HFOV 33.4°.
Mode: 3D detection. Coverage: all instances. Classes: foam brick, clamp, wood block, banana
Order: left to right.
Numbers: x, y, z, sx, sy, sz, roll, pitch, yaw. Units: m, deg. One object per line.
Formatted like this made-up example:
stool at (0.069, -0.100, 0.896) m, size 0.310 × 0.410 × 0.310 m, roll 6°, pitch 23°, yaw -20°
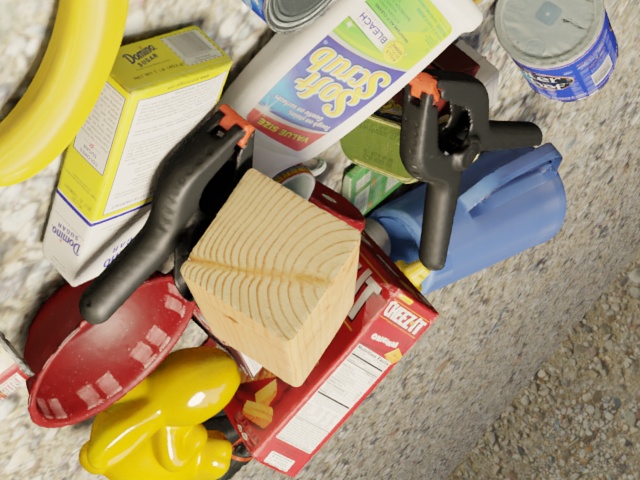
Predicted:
banana at (-0.148, -0.097, 0.600) m, size 0.198 × 0.037 × 0.069 m, roll -54°, pitch 159°, yaw 22°
clamp at (-0.089, -0.014, 0.742) m, size 0.172 × 0.039 × 0.120 m, roll -54°, pitch 165°, yaw 15°
wood block at (-0.032, 0.037, 0.797) m, size 0.090 × 0.091 × 0.206 m, roll -56°, pitch 171°, yaw -13°
foam brick at (0.085, -0.145, 0.905) m, size 0.052 × 0.078 × 0.051 m, roll -22°, pitch 148°, yaw -47°
clamp at (0.120, -0.083, 0.893) m, size 0.164 × 0.036 × 0.210 m, roll -48°, pitch 145°, yaw -13°

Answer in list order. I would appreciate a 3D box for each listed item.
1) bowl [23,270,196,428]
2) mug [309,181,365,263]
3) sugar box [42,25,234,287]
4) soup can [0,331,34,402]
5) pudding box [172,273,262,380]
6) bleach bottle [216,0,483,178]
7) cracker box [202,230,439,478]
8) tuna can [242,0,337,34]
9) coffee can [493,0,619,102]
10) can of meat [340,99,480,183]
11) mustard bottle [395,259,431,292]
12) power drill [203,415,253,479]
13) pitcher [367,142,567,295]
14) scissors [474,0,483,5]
bowl at (-0.175, 0.072, 0.839) m, size 0.162 × 0.055 × 0.162 m, roll -39°, pitch 158°, yaw -19°
mug at (-0.006, 0.001, 0.958) m, size 0.093 × 0.117 × 0.081 m, roll 18°, pitch 111°, yaw -44°
sugar box at (-0.126, -0.054, 0.716) m, size 0.093 × 0.048 × 0.176 m, roll -28°, pitch 156°, yaw -45°
soup can at (-0.254, 0.098, 0.717) m, size 0.102 × 0.068 × 0.068 m, roll -40°, pitch 159°, yaw -13°
pudding box at (-0.087, 0.071, 0.960) m, size 0.039 × 0.090 × 0.113 m, roll -43°, pitch 160°, yaw -10°
bleach bottle at (-0.003, -0.110, 0.787) m, size 0.251 × 0.068 × 0.102 m, roll -46°, pitch 121°, yaw 3°
cracker box at (-0.012, 0.094, 1.037) m, size 0.072 × 0.164 × 0.214 m, roll 33°, pitch 101°, yaw -40°
tuna can at (-0.014, -0.181, 0.707) m, size 0.086 × 0.034 × 0.086 m, roll -39°, pitch 159°, yaw -18°
coffee can at (0.236, -0.202, 1.056) m, size 0.103 × 0.103 × 0.140 m, roll -49°, pitch 159°, yaw 9°
can of meat at (0.080, -0.094, 0.957) m, size 0.083 × 0.102 × 0.057 m, roll -23°, pitch 125°, yaw -41°
mustard bottle at (0.037, 0.079, 1.131) m, size 0.192 × 0.058 × 0.096 m, roll -36°, pitch 134°, yaw 20°
power drill at (-0.137, 0.238, 1.198) m, size 0.187 × 0.057 × 0.185 m, roll -16°, pitch 149°, yaw -43°
pitcher at (0.168, -0.027, 1.224) m, size 0.242 × 0.145 × 0.149 m, roll -24°, pitch 118°, yaw -39°
scissors at (0.096, -0.217, 0.880) m, size 0.201 × 0.016 × 0.096 m, roll -21°, pitch 147°, yaw -49°
